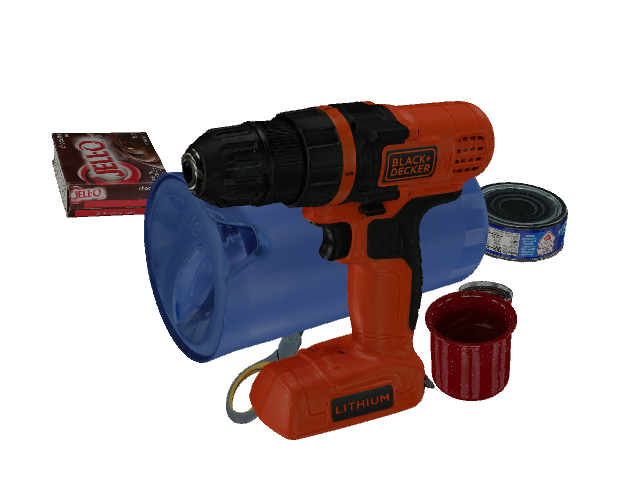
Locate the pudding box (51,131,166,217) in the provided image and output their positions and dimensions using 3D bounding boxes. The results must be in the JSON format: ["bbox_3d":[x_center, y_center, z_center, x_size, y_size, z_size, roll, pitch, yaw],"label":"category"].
[{"bbox_3d":[-0.192,-0.061,0.964,0.089,0.039,0.114,-2,27,-21],"label":"pudding box"}]

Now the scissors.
[{"bbox_3d":[-0.017,0.114,1.066,0.096,0.016,0.201,25,52,22],"label":"scissors"}]

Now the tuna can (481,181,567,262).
[{"bbox_3d":[0.168,-0.017,0.916,0.086,0.034,0.086,1,30,-1],"label":"tuna can"}]

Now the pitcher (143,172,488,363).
[{"bbox_3d":[-0.004,0.002,0.799,0.242,0.145,0.149,-11,36,-30],"label":"pitcher"}]

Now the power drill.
[{"bbox_3d":[0.006,0.015,0.589,0.184,0.188,0.057,-8,30,-29],"label":"power drill"}]

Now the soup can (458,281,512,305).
[{"bbox_3d":[0.205,0.111,1.352,0.068,0.102,0.068,1,20,0],"label":"soup can"}]

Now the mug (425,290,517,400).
[{"bbox_3d":[0.162,0.105,1.112,0.093,0.081,0.117,15,38,28],"label":"mug"}]
